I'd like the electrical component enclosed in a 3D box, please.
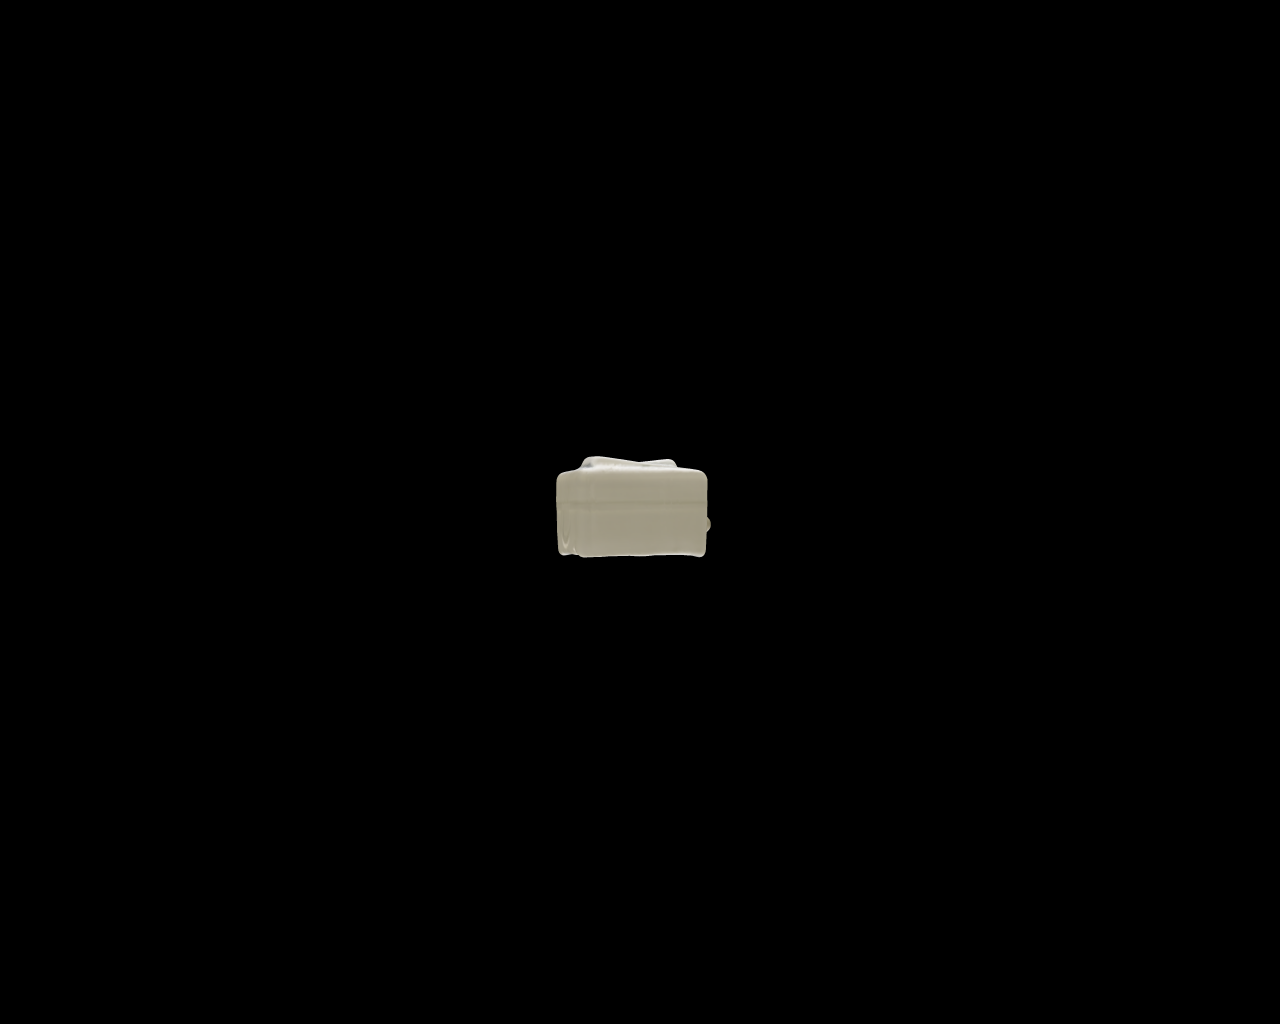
[{"bbox_3d":[0.001,-0.003,0.650,0.096,0.061,0.061,0,0,-17],"label":"electrical component"}]
